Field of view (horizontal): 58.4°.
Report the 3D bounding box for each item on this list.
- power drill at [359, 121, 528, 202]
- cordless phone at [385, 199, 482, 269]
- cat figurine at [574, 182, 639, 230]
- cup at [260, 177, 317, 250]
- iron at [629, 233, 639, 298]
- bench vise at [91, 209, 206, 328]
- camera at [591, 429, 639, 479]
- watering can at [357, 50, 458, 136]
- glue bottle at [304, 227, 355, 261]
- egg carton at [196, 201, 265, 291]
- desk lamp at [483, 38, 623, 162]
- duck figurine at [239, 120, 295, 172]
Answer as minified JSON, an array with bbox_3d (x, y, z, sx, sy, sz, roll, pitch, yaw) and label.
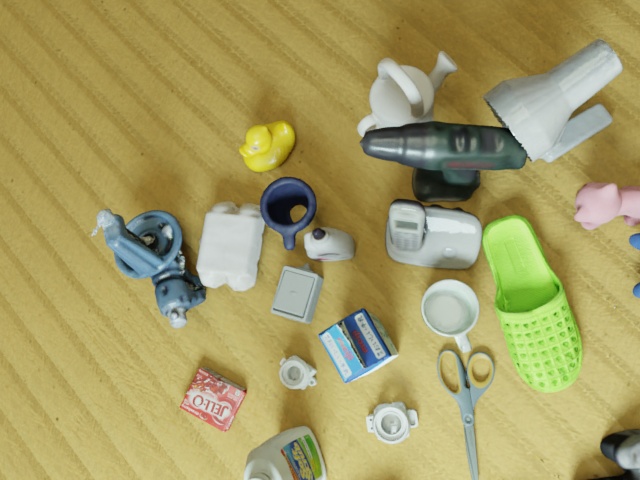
[{"bbox_3d":[0.183,-0.118,0.858,0.229,0.208,0.075,-2,80,10],"label":"power drill"},{"bbox_3d":[0.168,-0.016,0.854,0.147,0.185,0.094,4,81,11],"label":"cordless phone"},{"bbox_3d":[0.433,-0.057,0.851,0.127,0.118,0.067,-9,78,8],"label":"cat figurine"},{"bbox_3d":[-0.043,-0.036,0.941,0.091,0.095,0.118,-5,79,9],"label":"cup"},{"bbox_3d":[0.584,0.031,0.797,0.258,0.141,0.119,-1,80,10],"label":"iron"},{"bbox_3d":[-0.257,0.029,0.901,0.121,0.220,0.207,-43,76,0],"label":"bench vise"},{"bbox_3d":[0.419,0.347,0.789,0.136,0.101,0.143,-11,78,8],"label":"camera"},{"bbox_3d":[0.132,-0.226,0.894,0.100,0.194,0.173,32,87,14],"label":"watering can"},{"bbox_3d":[0.008,0.003,0.884,0.078,0.173,0.037,-7,79,9],"label":"glue bottle"},{"bbox_3d":[-0.148,0.009,0.964,0.107,0.069,0.150,6,81,11],"label":"egg carton"},{"bbox_3d":[0.342,-0.196,0.842,0.203,0.214,0.118,-33,76,3],"label":"desk lamp"},{"bbox_3d":[-0.094,-0.170,0.978,0.104,0.086,0.077,-39,76,1],"label":"duck figurine"}]
